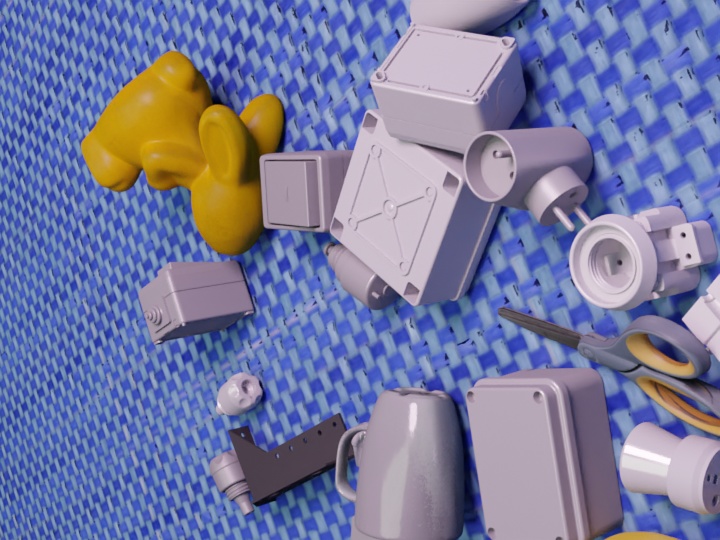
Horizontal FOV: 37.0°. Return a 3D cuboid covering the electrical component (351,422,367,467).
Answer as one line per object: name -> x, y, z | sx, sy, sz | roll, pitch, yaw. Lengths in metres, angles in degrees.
electrical component -> 0.014, 0.154, 0.867 | 0.035, 0.035, 0.061 | -6, 95, 49

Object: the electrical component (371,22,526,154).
electrical component -> 0.055, -0.119, 0.720 | 0.096, 0.061, 0.061 | 17, 149, 29

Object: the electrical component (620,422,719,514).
electrical component -> 0.192, 0.119, 0.648 | 0.055, 0.045, 0.045 | 11, 105, 47

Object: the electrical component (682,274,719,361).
electrical component -> 0.220, 0.032, 0.599 | 0.055, 0.048, 0.066 | 59, 135, 34

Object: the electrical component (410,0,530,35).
electrical component -> 0.070, -0.200, 0.725 | 0.077, 0.043, 0.079 | -21, 82, 49

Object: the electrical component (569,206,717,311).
electrical component -> 0.164, -0.007, 0.646 | 0.078, 0.057, 0.058 | -17, 84, 49

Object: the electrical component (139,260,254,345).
electrical component -> -0.157, 0.027, 0.989 | 0.062, 0.096, 0.061 | -31, 74, 47

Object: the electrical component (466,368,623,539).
electrical component -> 0.122, 0.125, 0.720 | 0.078, 0.057, 0.113 | -7, 92, 49

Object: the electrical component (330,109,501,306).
electrical component -> 0.041, -0.047, 0.778 | 0.109, 0.056, 0.108 | 42, 126, 36

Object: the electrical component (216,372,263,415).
electrical component -> -0.118, 0.121, 1.011 | 0.061, 0.035, 0.035 | -41, 67, 48

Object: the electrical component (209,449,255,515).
electrical component -> -0.119, 0.205, 1.029 | 0.035, 0.035, 0.061 | -45, 67, 44

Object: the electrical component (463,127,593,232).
electrical component -> 0.116, -0.054, 0.675 | 0.079, 0.077, 0.044 | 56, 133, 26

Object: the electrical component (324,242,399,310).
electrical component -> 0.000, 0.000, 0.847 | 0.078, 0.040, 0.040 | 35, 122, 39

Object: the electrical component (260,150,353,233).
electrical component -> -0.042, -0.064, 0.867 | 0.096, 0.061, 0.061 | 6, 102, 48
